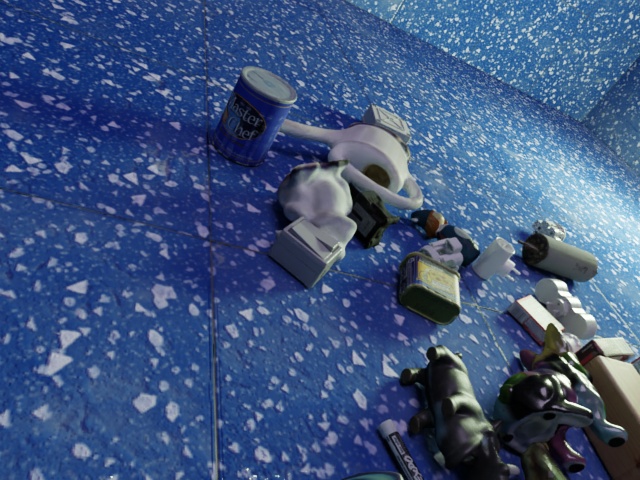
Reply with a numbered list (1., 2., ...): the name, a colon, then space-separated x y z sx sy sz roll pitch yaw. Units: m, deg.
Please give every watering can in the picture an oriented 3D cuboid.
1. watering can: 0.065 -0.182 1.041 0.347 0.102 0.229 33 31 -2

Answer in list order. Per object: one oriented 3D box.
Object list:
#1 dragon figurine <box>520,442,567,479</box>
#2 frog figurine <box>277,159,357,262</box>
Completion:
1. dragon figurine: 0.323 0.329 0.560 0.409 0.121 0.246 12 40 -58
2. frog figurine: 0.003 -0.042 0.835 0.138 0.122 0.160 -8 86 -58
